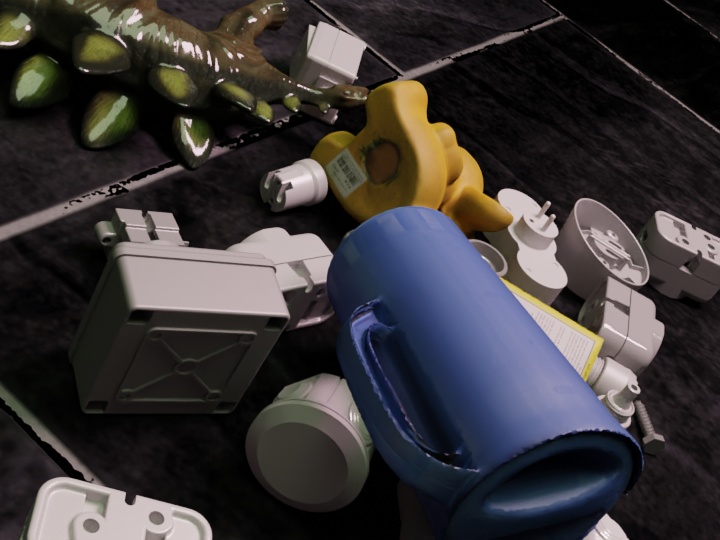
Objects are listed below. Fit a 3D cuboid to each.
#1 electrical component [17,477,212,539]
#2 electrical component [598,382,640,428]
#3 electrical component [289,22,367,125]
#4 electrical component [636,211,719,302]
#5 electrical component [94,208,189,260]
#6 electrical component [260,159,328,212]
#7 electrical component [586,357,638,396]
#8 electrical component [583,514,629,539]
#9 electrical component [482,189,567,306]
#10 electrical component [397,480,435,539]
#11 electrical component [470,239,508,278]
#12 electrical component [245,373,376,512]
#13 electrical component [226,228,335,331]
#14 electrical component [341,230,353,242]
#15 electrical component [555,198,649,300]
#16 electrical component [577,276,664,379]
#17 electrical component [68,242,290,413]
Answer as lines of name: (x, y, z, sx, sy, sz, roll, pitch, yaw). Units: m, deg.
electrical component: (-0.134, 0.157, 0.573, 0.095, 0.059, 0.053, 19, 37, -17)
electrical component: (0.204, 0.114, 0.869, 0.035, 0.061, 0.035, 19, 37, -16)
electrical component: (-0.038, -0.194, 1.064, 0.061, 0.061, 0.096, 24, 36, -10)
electrical component: (0.331, -0.010, 1.113, 0.095, 0.059, 0.053, 24, 36, -10)
electrical component: (-0.153, -0.012, 0.776, 0.066, 0.048, 0.055, 4, 36, -33)
electrical component: (-0.057, -0.072, 0.923, 0.046, 0.040, 0.040, -21, 60, -41)
electrical component: (0.199, 0.092, 0.908, 0.062, 0.043, 0.043, 31, 35, 2)
electrical component: (0.147, 0.199, 0.711, 0.080, 0.080, 0.051, -5, 44, -40)
electrical component: (0.159, -0.030, 1.000, 0.052, 0.073, 0.138, 15, 38, -21)
electrical component: (0.044, 0.165, 0.711, 0.044, 0.044, 0.065, 19, 32, -17)
electrical component: (0.094, 0.008, 0.922, 0.045, 0.055, 0.045, 20, 37, -15)
electrical component: (-0.029, 0.110, 0.691, 0.080, 0.080, 0.051, 33, 30, 2)
electrical component: (-0.063, 0.008, 0.809, 0.095, 0.053, 0.059, -11, 53, -43)
electrical component: (0.000, 0.000, 0.875, 0.048, 0.048, 0.062, 28, 43, -4)
electrical component: (0.234, -0.014, 1.043, 0.099, 0.064, 0.099, 20, 37, -16)
electrical component: (0.231, 0.058, 0.963, 0.059, 0.053, 0.095, 29, 35, -3)
electrical component: (-0.117, 0.040, 0.685, 0.109, 0.108, 0.056, 5, 46, -32)
